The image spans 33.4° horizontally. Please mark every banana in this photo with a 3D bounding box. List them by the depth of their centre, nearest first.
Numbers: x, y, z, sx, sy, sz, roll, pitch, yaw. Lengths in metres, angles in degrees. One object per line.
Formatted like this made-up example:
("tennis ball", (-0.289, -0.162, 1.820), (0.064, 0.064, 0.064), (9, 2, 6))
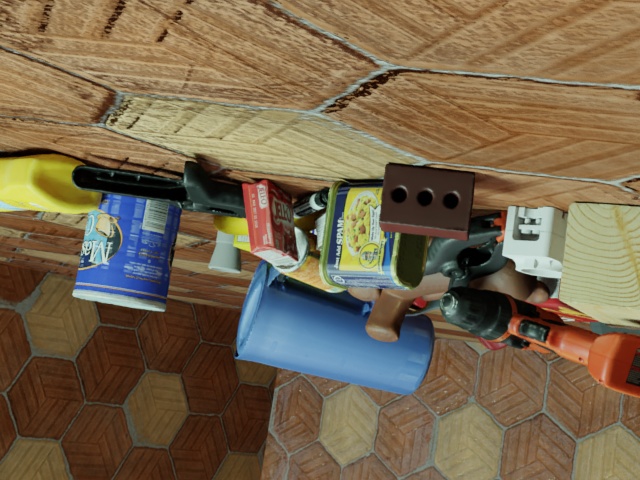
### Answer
("banana", (-0.070, -0.021, 1.248), (0.198, 0.037, 0.069), (2, 169, 41))

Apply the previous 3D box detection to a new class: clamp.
("clamp", (-0.124, -0.049, 1.095), (0.165, 0.036, 0.209), (1, 172, 42))
("clamp", (0.143, 0.027, 1.095), (0.120, 0.039, 0.172), (26, 142, -34))

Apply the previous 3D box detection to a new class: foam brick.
("foam brick", (0.092, -0.032, 0.912), (0.078, 0.053, 0.051), (6, 172, 10))

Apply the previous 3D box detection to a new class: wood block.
("wood block", (0.299, 0.032, 1.007), (0.090, 0.091, 0.205), (5, 172, 27))

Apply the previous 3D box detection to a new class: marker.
("marker", (-0.008, -0.038, 1.112), (0.020, 0.020, 0.121), (11, 172, -15))

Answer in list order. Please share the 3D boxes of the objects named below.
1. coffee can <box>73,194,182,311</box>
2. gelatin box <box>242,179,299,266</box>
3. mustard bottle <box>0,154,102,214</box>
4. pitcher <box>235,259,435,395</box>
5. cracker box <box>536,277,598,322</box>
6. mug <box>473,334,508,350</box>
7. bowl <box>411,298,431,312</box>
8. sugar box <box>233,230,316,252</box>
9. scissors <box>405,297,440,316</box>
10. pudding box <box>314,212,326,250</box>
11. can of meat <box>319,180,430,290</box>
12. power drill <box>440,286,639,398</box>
("coffee can", (-0.210, 0.002, 1.180), (0.103, 0.140, 0.103), (9, 173, 1))
("gelatin box", (-0.049, -0.017, 1.100), (0.030, 0.073, 0.089), (-10, 167, 13))
("mustard bottle", (-0.329, -0.060, 1.168), (0.192, 0.058, 0.096), (2, 169, 43))
("pitcher", (0.022, 0.111, 1.361), (0.242, 0.145, 0.149), (16, 178, -10))
("cracker box", (0.306, 0.062, 1.309), (0.164, 0.072, 0.214), (13, 172, -27))
("mug", (0.244, 0.088, 1.458), (0.081, 0.117, 0.093), (47, -174, -15))
("bowl", (0.108, 0.052, 1.398), (0.162, 0.055, 0.162), (22, 173, 3))
("sugar box", (-0.009, 0.002, 1.321), (0.176, 0.048, 0.093), (6, 172, 31))
("scissors", (0.167, 0.061, 1.303), (0.201, 0.096, 0.016), (6, 165, -1))
("pudding box", (0.048, -0.014, 1.107), (0.090, 0.039, 0.114), (-1, 172, -11))
("can of meat", (0.053, -0.004, 0.985), (0.084, 0.102, 0.057), (0, 168, 38))
("power drill", (0.233, 0.096, 1.060), (0.184, 0.057, 0.188), (15, -176, -41))
